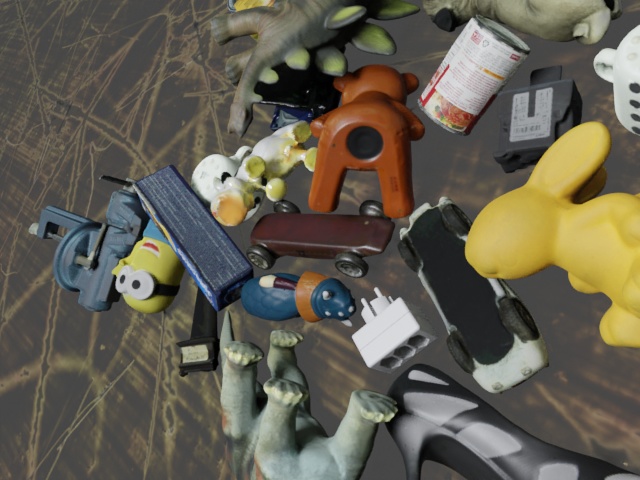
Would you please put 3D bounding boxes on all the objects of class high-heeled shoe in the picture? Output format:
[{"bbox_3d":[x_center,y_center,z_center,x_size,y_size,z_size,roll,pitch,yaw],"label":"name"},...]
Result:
[{"bbox_3d":[0.172,0.166,0.440,0.249,0.086,0.145,-1,36,18],"label":"high-heeled shoe"}]

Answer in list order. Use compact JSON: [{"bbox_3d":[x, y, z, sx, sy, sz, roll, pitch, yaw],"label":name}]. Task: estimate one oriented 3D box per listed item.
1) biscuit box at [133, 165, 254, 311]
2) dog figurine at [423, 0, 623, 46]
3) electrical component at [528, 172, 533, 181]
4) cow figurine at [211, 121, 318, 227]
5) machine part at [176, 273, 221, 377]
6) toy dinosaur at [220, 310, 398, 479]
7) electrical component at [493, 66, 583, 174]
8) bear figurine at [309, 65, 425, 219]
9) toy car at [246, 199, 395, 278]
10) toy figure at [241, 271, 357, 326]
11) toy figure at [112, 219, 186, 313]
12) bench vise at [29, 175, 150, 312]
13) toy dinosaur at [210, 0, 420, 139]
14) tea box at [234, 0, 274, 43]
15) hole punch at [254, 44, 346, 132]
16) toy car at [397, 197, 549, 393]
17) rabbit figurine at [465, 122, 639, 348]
[{"bbox_3d":[-0.166,-0.004,0.709,0.063,0.059,0.203,-32,68,-20],"label":"biscuit box"},{"bbox_3d":[0.203,-0.252,0.578,0.191,0.121,0.172,-21,54,46],"label":"dog figurine"},{"bbox_3d":[0.218,-0.024,0.500,0.063,0.021,0.094,-8,65,35],"label":"electrical component"},{"bbox_3d":[-0.082,-0.085,0.698,0.167,0.068,0.098,-41,26,-17],"label":"cow figurine"},{"bbox_3d":[-0.158,0.109,0.721,0.084,0.039,0.139,-22,60,38],"label":"machine part"},{"bbox_3d":[-0.040,0.204,0.522,0.405,0.131,0.192,-160,81,-69],"label":"toy dinosaur"},{"bbox_3d":[0.218,-0.128,0.530,0.075,0.047,0.119,3,73,38],"label":"electrical component"},{"bbox_3d":[0.055,-0.124,0.617,0.120,0.131,0.196,4,28,6],"label":"bear figurine"},{"bbox_3d":[-0.001,-0.002,0.639,0.202,0.053,0.089,3,52,36],"label":"toy car"},{"bbox_3d":[-0.023,0.065,0.617,0.155,0.064,0.058,-3,71,35],"label":"toy figure"},{"bbox_3d":[-0.224,0.020,0.784,0.082,0.089,0.180,4,63,48],"label":"toy figure"},{"bbox_3d":[-0.378,-0.010,0.875,0.241,0.129,0.223,17,101,23],"label":"bench vise"},{"bbox_3d":[0.020,-0.302,0.657,0.199,0.105,0.471,16,66,22],"label":"toy dinosaur"},{"bbox_3d":[-0.044,-0.381,0.831,0.169,0.068,0.098,-38,51,20],"label":"tea box"},{"bbox_3d":[-0.023,-0.210,0.740,0.116,0.092,0.142,9,71,13],"label":"hole punch"},{"bbox_3d":[0.138,0.044,0.510,0.073,0.056,0.202,-41,49,24],"label":"toy car"},{"bbox_3d":[0.204,-0.007,0.418,0.173,0.121,0.162,4,75,25],"label":"rabbit figurine"}]
